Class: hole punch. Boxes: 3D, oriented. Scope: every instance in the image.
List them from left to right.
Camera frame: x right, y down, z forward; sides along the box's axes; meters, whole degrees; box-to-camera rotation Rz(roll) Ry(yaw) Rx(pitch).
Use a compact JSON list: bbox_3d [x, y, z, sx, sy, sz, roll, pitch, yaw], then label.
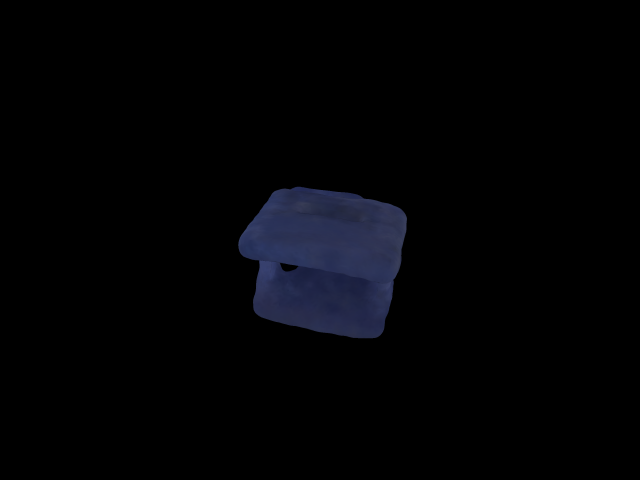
[{"bbox_3d":[0.004,0.001,0.400,0.108,0.091,0.101,9,54,7],"label":"hole punch"}]
